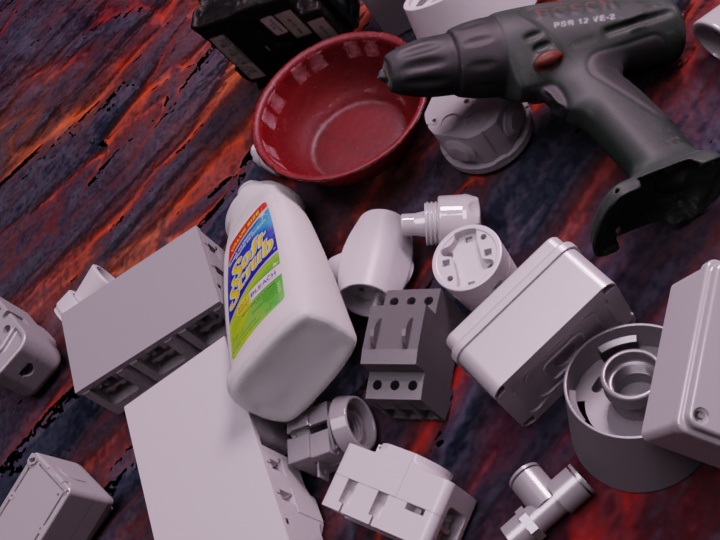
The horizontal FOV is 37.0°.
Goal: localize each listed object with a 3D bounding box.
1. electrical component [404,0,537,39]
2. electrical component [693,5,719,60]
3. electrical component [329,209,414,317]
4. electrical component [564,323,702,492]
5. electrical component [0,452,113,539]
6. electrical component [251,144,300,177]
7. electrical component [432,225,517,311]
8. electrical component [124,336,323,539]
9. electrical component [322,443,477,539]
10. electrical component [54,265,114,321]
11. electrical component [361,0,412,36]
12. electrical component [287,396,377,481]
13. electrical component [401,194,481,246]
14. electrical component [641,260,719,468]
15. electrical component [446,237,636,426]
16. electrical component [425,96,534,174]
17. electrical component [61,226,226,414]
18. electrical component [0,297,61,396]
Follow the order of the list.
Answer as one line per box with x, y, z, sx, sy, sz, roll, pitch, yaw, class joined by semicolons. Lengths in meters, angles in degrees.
0.088;-0.231;0.907;0.108;0.060;0.108;-27;24;13;electrical component
0.284;-0.189;0.803;0.055;0.045;0.045;-48;50;-2;electrical component
0.000;0.000;0.861;0.079;0.044;0.077;-23;39;39;electrical component
0.183;0.087;0.705;0.099;0.064;0.099;-13;46;14;electrical component
-0.257;0.210;0.888;0.062;0.061;0.096;31;89;39;electrical component
-0.067;-0.099;0.970;0.061;0.035;0.035;32;82;20;electrical component
0.089;0.001;0.807;0.055;0.047;0.055;-15;56;23;electrical component
-0.103;0.160;0.815;0.105;0.060;0.186;-35;51;14;electrical component
0.029;0.158;0.748;0.089;0.050;0.055;15;72;36;electrical component
-0.249;0.029;0.995;0.055;0.045;0.045;-47;50;0;electrical component
0.065;-0.289;0.964;0.150;0.089;0.061;-27;52;15;electrical component
-0.021;0.122;0.804;0.055;0.048;0.066;-24;53;27;electrical component
0.063;-0.037;0.839;0.062;0.043;0.043;-3;59;5;electrical component
0.236;0.065;0.641;0.109;0.056;0.108;21;69;-7;electrical component
0.124;0.042;0.742;0.113;0.078;0.057;-44;53;1;electrical component
0.096;-0.123;0.873;0.080;0.051;0.080;-15;56;23;electrical component
-0.174;0.046;0.929;0.150;0.062;0.089;-32;51;11;electrical component
-0.326;0.071;1.007;0.053;0.059;0.095;-49;50;-3;electrical component
